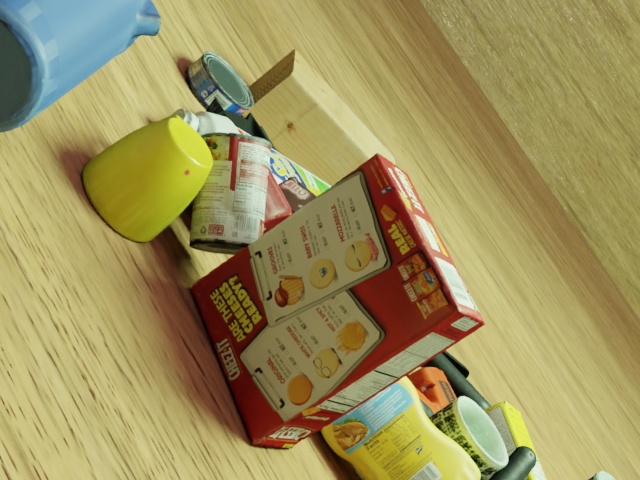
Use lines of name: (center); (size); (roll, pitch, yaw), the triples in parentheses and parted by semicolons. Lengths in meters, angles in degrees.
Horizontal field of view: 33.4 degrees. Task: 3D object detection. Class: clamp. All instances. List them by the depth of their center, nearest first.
clamp: (0.143, 0.276, 1.046); (0.039, 0.120, 0.171); (44, 41, 7)
clamp: (0.120, 0.124, 1.287); (0.210, 0.036, 0.164); (44, 4, -1)

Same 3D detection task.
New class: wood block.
wood block: (0.001, -0.134, 1.395); (0.206, 0.091, 0.090); (45, 21, -22)

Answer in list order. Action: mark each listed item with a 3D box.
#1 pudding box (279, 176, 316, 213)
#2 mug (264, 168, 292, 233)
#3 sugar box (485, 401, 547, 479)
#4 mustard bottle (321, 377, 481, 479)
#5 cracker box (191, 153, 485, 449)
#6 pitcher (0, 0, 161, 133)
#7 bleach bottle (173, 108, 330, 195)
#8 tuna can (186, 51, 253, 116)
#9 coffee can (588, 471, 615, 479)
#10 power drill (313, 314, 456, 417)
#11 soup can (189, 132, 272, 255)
pudding box: (-0.007, 0.001, 1.107); (0.114, 0.039, 0.090); (43, -31, 32)
mug: (-0.081, -0.038, 1.069); (0.081, 0.093, 0.117); (61, -8, 8)
sugar box: (0.197, 0.270, 1.152); (0.048, 0.093, 0.176); (36, 27, -39)
mustard bottle: (0.054, 0.172, 0.989); (0.191, 0.096, 0.058); (52, -5, 5)
cracker box: (0.012, 0.055, 0.913); (0.072, 0.214, 0.164); (26, 33, -55)
pitcher: (-0.247, -0.181, 0.884); (0.145, 0.149, 0.242); (63, 19, -20)
bleach bottle: (-0.066, -0.065, 1.171); (0.250, 0.068, 0.102); (33, 26, -40)
tuna can: (-0.121, -0.184, 1.286); (0.086, 0.034, 0.086); (45, 21, -23)
coffee can: (0.272, 0.328, 1.149); (0.102, 0.140, 0.103); (45, 21, -23)
power drill: (0.069, 0.139, 1.141); (0.187, 0.057, 0.184); (35, 23, -37)
soup can: (-0.082, -0.041, 0.977); (0.068, 0.069, 0.102); (18, 74, -58)
